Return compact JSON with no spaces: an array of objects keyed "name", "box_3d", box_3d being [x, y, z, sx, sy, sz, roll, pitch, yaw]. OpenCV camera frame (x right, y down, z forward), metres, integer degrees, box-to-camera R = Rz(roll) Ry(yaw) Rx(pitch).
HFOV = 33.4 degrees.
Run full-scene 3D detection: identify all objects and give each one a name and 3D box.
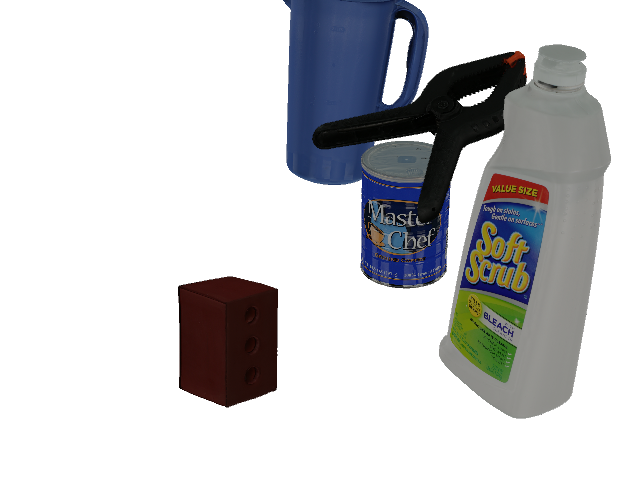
[{"name":"clamp","box_3d":[0.118,-0.105,0.986,0.209,0.036,0.165,-31,48,-13]},{"name":"bleach bottle","box_3d":[0.137,-0.008,0.706,0.068,0.251,0.103,-16,35,-27]},{"name":"coffee can","box_3d":[0.097,-0.031,1.227,0.103,0.140,0.103,-1,28,0]},{"name":"pitcher","box_3d":[0.030,-0.194,1.311,0.144,0.243,0.149,-9,29,-27]},{"name":"foam brick","box_3d":[-0.065,0.070,0.758,0.051,0.078,0.052,12,17,42]}]
